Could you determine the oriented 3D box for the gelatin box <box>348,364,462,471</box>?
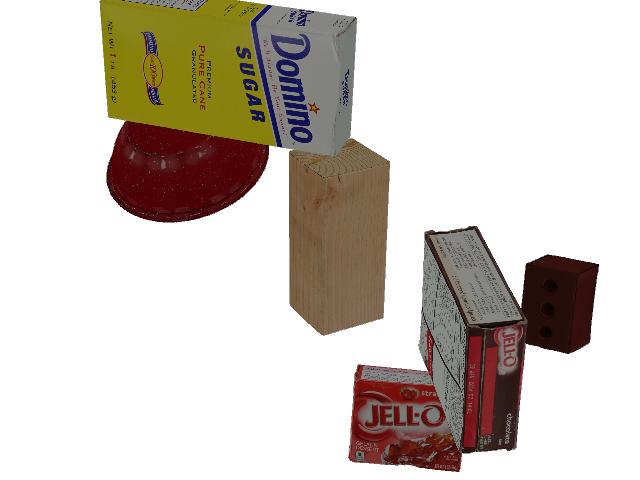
[{"bbox_3d":[0.069,0.139,0.835,0.089,0.073,0.030,5,19,5],"label":"gelatin box"}]

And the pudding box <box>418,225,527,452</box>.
[{"bbox_3d":[0.088,0.056,0.635,0.039,0.090,0.113,-4,29,-8],"label":"pudding box"}]

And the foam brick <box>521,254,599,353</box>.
[{"bbox_3d":[0.218,0.058,0.978,0.053,0.078,0.051,12,17,34],"label":"foam brick"}]

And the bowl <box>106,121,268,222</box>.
[{"bbox_3d":[-0.133,-0.093,1.014,0.162,0.162,0.055,0,-41,12],"label":"bowl"}]

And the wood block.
[{"bbox_3d":[0.020,-0.004,1.271,0.090,0.206,0.090,-14,30,-26],"label":"wood block"}]

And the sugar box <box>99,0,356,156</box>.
[{"bbox_3d":[-0.065,-0.120,0.753,0.176,0.093,0.048,12,34,16],"label":"sugar box"}]
